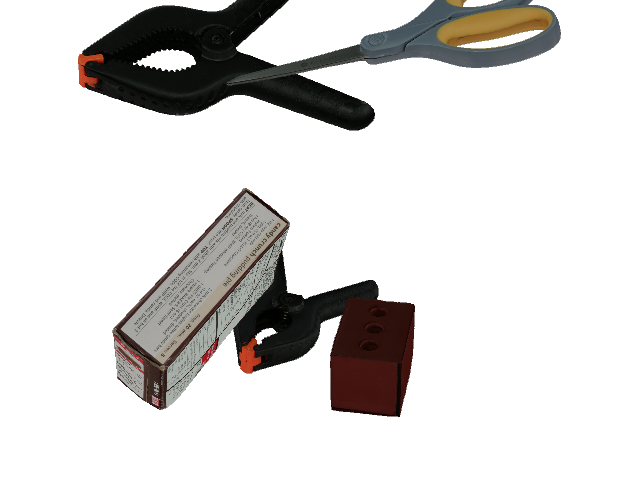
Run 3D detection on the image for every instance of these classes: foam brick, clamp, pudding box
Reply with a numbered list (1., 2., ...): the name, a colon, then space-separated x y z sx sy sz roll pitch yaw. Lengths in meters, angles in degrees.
1. foam brick: 0.039 0.085 0.787 0.053 0.051 0.078 4 31 10
2. clamp: -0.069 -0.130 0.785 0.209 0.165 0.036 -16 -28 -19
3. clamp: -0.036 0.062 1.002 0.120 0.039 0.171 20 33 29
4. pudding box: -0.068 0.035 0.606 0.039 0.113 0.090 35 -24 8

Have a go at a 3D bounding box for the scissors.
1. scissors: 0.047 -0.131 0.656 0.202 0.096 0.016 0 -44 22
